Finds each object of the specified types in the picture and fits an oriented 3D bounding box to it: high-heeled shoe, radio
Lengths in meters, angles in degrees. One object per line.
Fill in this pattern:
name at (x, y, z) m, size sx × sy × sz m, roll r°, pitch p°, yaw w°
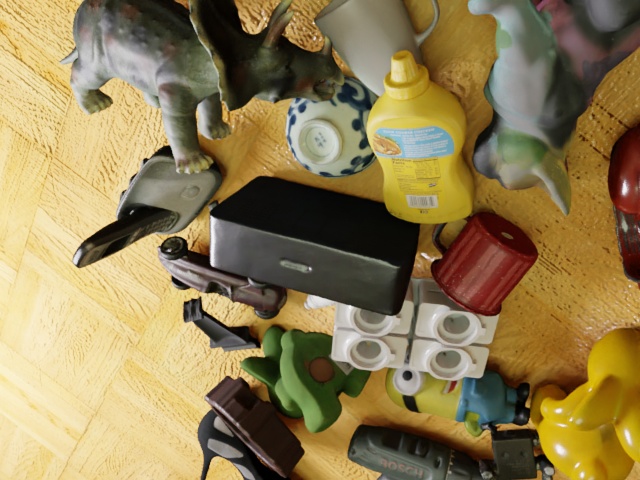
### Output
high-heeled shoe at (-0.098, 0.377, 0.935) m, size 0.249 × 0.086 × 0.145 m, roll 18°, pitch 93°, yaw -8°
radio at (-0.001, -0.002, 0.627) m, size 0.230 × 0.131 × 0.073 m, roll 15°, pitch 122°, yaw 14°

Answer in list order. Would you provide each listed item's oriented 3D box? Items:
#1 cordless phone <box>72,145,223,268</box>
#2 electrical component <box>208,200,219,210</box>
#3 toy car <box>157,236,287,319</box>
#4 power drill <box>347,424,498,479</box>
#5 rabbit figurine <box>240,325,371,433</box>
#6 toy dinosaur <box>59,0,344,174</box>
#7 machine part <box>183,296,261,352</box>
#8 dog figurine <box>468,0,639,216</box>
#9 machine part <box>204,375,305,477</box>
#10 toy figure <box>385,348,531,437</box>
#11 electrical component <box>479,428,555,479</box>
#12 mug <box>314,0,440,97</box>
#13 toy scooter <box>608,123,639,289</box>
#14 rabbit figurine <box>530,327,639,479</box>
cordless phone at (-0.220, -0.043, 0.663) m, size 0.089 × 0.184 × 0.146 m, roll 46°, pitch 125°, yaw -2°
electrical component at (-0.114, -0.014, 0.733) m, size 0.063 × 0.021 × 0.094 m, roll -13°, pitch 112°, yaw 28°
toy car at (-0.142, 0.056, 0.754) m, size 0.202 × 0.053 × 0.089 m, roll 16°, pitch 145°, yaw 12°
power drill at (0.142, 0.383, 0.816) m, size 0.232 × 0.086 × 0.207 m, roll 20°, pitch 128°, yaw 9°
rabbit figurine at (-0.037, 0.206, 0.773) m, size 0.159 × 0.121 × 0.170 m, roll 38°, pitch 140°, yaw 3°
toy dinosaur at (-0.180, -0.205, 0.571) m, size 0.405 × 0.131 × 0.192 m, roll 25°, pitch 131°, yaw 21°
machine part at (-0.152, 0.131, 0.797) m, size 0.084 × 0.039 × 0.138 m, roll -3°, pitch 144°, yaw 29°
dog figurine at (0.221, -0.136, 0.481) m, size 0.192 × 0.108 × 0.219 m, roll -13°, pitch 116°, yaw 25°
machine part at (-0.101, 0.284, 0.832) m, size 0.179 × 0.056 × 0.179 m, roll 36°, pitch 154°, yaw 21°
toy figure at (0.174, 0.199, 0.699) m, size 0.180 × 0.082 × 0.089 m, roll 13°, pitch 119°, yaw 13°
electrical component at (0.266, 0.299, 0.722) m, size 0.102 × 0.045 × 0.078 m, roll -2°, pitch 101°, yaw 10°
mug at (0.067, -0.202, 0.526) m, size 0.110 × 0.081 × 0.107 m, roll -24°, pitch 119°, yaw 25°
toy scooter at (0.311, -0.011, 0.492) m, size 0.075 × 0.135 × 0.183 m, roll -5°, pitch 114°, yaw 27°
rabbit figurine at (0.315, 0.181, 0.605) m, size 0.122 × 0.162 × 0.173 m, roll 25°, pitch 107°, yaw 22°
